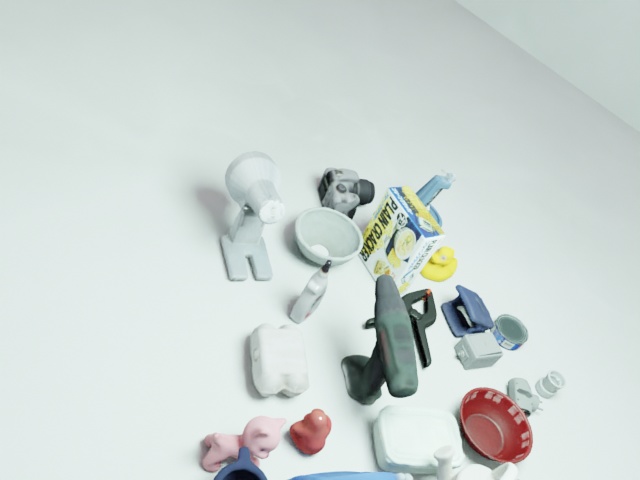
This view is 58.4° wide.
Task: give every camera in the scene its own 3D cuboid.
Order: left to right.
[{"bbox_3d":[0.079,-0.123,1.480,0.137,0.100,0.143,3,48,-22],"label":"camera"}]

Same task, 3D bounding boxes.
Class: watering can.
[{"bbox_3d":[0.261,0.430,0.968,0.173,0.194,0.101,29,43,4],"label":"watering can"}]

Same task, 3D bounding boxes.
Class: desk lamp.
[{"bbox_3d":[-0.138,-0.053,1.230,0.118,0.213,0.203,-1,49,-25],"label":"desk lamp"}]

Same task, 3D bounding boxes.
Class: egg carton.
[{"bbox_3d":[-0.079,0.228,1.094,0.107,0.069,0.150,5,47,-21],"label":"egg carton"}]

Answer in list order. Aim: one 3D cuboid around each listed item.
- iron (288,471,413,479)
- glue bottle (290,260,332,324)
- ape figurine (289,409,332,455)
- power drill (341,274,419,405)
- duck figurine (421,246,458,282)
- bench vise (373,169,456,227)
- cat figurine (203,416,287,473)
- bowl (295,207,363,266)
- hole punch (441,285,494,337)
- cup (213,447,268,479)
[{"bbox_3d":[0.065,0.413,0.932,0.259,0.141,0.118,0,49,-25],"label":"iron"},{"bbox_3d":[-0.009,0.099,1.174,0.037,0.173,0.078,36,44,11],"label":"glue bottle"},{"bbox_3d":[-0.011,0.330,1.011,0.078,0.092,0.076,11,45,-15],"label":"ape figurine"},{"bbox_3d":[0.114,0.211,1.099,0.076,0.208,0.229,4,48,-22],"label":"power drill"},{"bbox_3d":[0.307,0.051,1.431,0.105,0.086,0.077,-3,50,-27],"label":"duck figurine"},{"bbox_3d":[0.242,-0.074,1.422,0.208,0.219,0.121,-23,61,-38],"label":"bench vise"},{"bbox_3d":[-0.121,0.329,0.943,0.128,0.117,0.067,6,47,-20],"label":"cat figurine"},{"bbox_3d":[0.012,0.005,1.346,0.168,0.074,0.167,13,45,-13],"label":"bowl"},{"bbox_3d":[0.355,0.163,1.343,0.101,0.091,0.108,1,49,-24],"label":"hole punch"},{"bbox_3d":[-0.131,0.394,0.893,0.092,0.095,0.117,12,45,-14],"label":"cup"}]
